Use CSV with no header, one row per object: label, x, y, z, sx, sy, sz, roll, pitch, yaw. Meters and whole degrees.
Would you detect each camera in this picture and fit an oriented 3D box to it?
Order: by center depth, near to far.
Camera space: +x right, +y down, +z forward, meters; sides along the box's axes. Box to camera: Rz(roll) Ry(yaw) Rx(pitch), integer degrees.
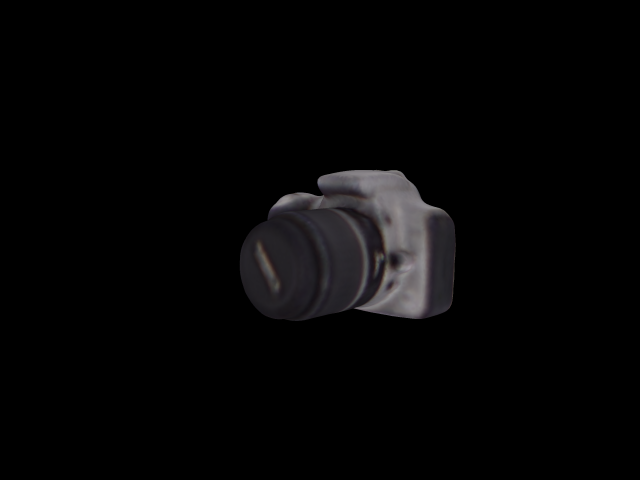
camera,0.004,0.001,0.400,0.142,0.101,0.137,6,9,43
